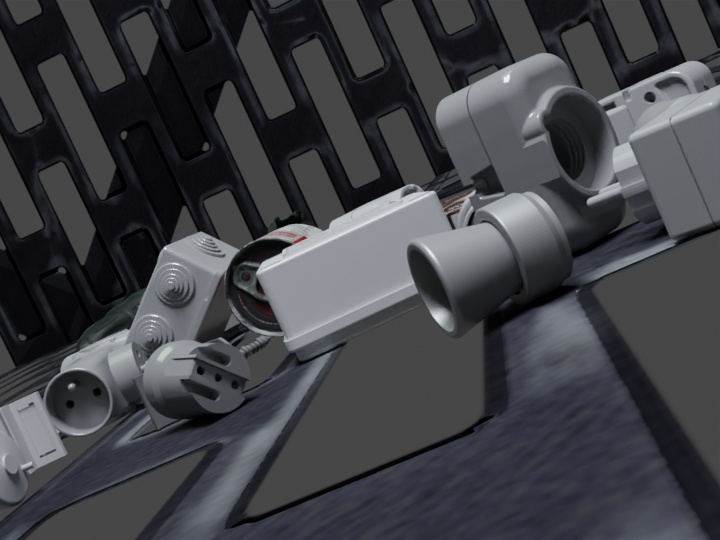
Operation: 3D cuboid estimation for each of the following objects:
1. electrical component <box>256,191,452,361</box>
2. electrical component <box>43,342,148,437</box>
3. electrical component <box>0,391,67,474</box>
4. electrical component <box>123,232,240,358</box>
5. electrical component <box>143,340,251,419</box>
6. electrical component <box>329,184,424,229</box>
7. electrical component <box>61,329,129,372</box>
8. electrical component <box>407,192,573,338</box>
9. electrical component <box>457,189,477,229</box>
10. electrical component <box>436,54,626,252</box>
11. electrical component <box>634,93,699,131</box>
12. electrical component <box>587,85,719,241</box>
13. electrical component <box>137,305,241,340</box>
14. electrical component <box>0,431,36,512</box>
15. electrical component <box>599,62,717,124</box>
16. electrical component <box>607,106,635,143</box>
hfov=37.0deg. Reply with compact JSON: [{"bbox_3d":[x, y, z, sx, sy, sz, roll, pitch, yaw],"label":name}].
[{"bbox_3d":[0.000,0.000,0.621,0.109,0.056,0.108,-25,5,-2],"label":"electrical component"},{"bbox_3d":[-0.159,0.072,0.704,0.079,0.044,0.077,-25,4,1],"label":"electrical component"},{"bbox_3d":[-0.219,0.107,0.645,0.081,0.042,0.064,-24,3,-3],"label":"electrical component"},{"bbox_3d":[-0.124,0.023,0.783,0.099,0.048,0.100,-66,-5,13],"label":"electrical component"},{"bbox_3d":[-0.081,0.054,0.536,0.040,0.040,0.046,-28,10,-35],"label":"electrical component"},{"bbox_3d":[0.025,-0.034,0.902,0.059,0.053,0.095,-22,5,30],"label":"electrical component"},{"bbox_3d":[-0.204,0.080,0.852,0.077,0.044,0.079,-23,5,22],"label":"electrical component"},{"bbox_3d":[0.054,-0.003,0.445,0.055,0.045,0.045,-25,4,-12],"label":"electrical component"},{"bbox_3d":[0.075,-0.024,0.592,0.043,0.043,0.062,-24,5,12],"label":"electrical component"},{"bbox_3d":[0.089,-0.055,0.535,0.054,0.095,0.059,-29,6,-41],"label":"electrical component"},{"bbox_3d":[0.179,-0.073,0.589,0.045,0.045,0.055,-25,5,0],"label":"electrical component"},{"bbox_3d":[0.135,-0.043,0.466,0.076,0.047,0.083,-22,5,33],"label":"electrical component"},{"bbox_3d":[-0.139,0.039,0.918,0.089,0.055,0.050,-20,6,45],"label":"electrical component"},{"bbox_3d":[-0.204,0.109,0.538,0.078,0.040,0.040,-23,5,13],"label":"electrical component"},{"bbox_3d":[0.220,-0.115,0.807,0.095,0.053,0.059,-21,6,38],"label":"electrical component"},{"bbox_3d":[0.145,-0.073,0.753,0.076,0.047,0.083,-26,5,-16],"label":"electrical component"}]
